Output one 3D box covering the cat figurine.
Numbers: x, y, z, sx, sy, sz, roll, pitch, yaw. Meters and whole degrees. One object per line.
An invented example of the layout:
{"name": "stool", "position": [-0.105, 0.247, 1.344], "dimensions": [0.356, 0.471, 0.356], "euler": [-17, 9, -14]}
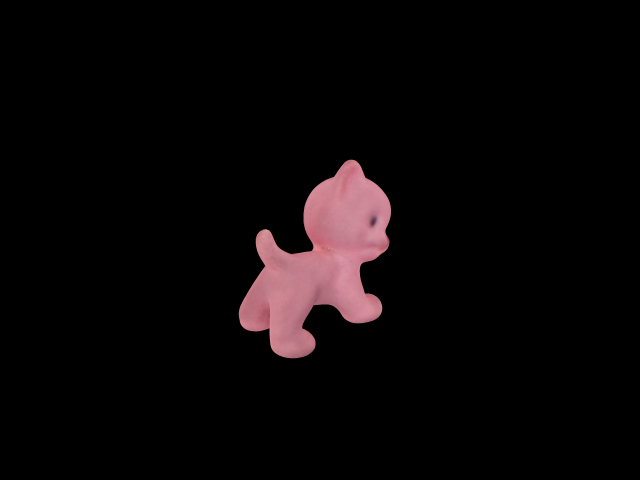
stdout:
{"name": "cat figurine", "position": [0.004, 0.001, 0.400], "dimensions": [0.128, 0.118, 0.067], "euler": [-21, 31, -40]}
